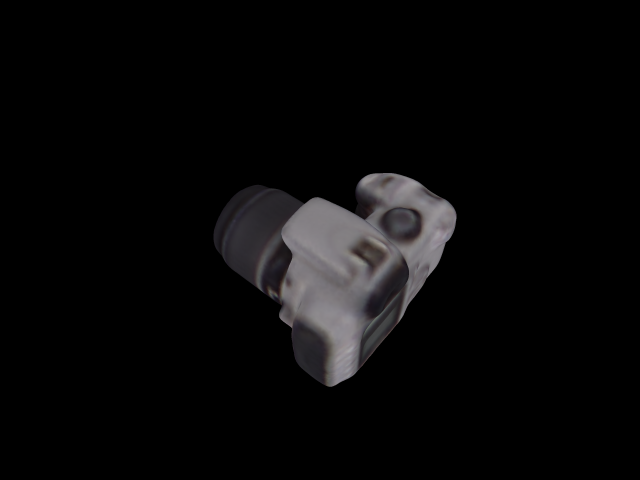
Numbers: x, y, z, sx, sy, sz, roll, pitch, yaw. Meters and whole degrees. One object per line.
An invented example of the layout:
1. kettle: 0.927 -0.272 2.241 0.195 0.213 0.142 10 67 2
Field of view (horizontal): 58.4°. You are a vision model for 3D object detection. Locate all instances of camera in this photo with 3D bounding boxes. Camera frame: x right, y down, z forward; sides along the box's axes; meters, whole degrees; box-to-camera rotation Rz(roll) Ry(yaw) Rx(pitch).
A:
1. camera: 0.004 0.001 0.400 0.136 0.101 0.143 33 61 21
